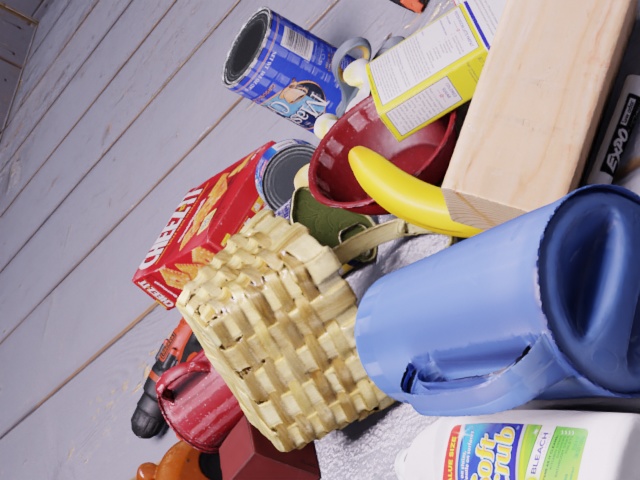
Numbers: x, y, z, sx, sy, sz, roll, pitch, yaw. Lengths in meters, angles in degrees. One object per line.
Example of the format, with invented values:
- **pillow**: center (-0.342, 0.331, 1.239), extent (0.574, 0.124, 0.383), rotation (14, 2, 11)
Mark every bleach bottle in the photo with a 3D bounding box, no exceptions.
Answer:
- **bleach bottle**: center (0.128, 0.166, 0.718), extent (0.251, 0.068, 0.102), rotation (-16, 53, 60)

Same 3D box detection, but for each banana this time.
- **banana**: center (0.106, -0.037, 0.893), extent (0.198, 0.037, 0.069), rotation (8, 68, 29)

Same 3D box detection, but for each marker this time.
- **marker**: center (0.218, -0.066, 0.801), extent (0.020, 0.020, 0.121), rotation (12, 78, 63)

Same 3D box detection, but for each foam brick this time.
- **foam brick**: center (-0.047, 0.206, 0.986), extent (0.051, 0.078, 0.053), rotation (-51, 29, 23)

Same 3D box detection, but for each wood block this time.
- **wood block**: center (0.170, -0.108, 0.811), extent (0.090, 0.090, 0.206), rotation (51, -122, -70)

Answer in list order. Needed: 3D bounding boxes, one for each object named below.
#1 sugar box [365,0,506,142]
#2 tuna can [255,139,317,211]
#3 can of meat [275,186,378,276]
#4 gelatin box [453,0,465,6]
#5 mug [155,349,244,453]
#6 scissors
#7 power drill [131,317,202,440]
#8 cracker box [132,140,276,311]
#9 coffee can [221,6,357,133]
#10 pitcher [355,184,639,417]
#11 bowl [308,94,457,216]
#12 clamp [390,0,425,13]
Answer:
- **sugar box**: center (0.129, -0.169, 0.968), extent (0.176, 0.048, 0.093), rotation (-28, 38, 15)
- **tuna can**: center (-0.028, -0.068, 1.185), extent (0.086, 0.086, 0.034), rotation (-61, 25, 7)
- **can of meat**: center (-0.007, 0.001, 1.068), extent (0.084, 0.102, 0.057), rotation (-37, 39, 47)
- **gelatin box**: center (0.173, -0.240, 1.028), extent (0.089, 0.030, 0.073), rotation (-50, 31, 28)
- **mug**: center (-0.103, 0.139, 1.012), extent (0.082, 0.117, 0.093), rotation (-41, 49, 22)
- **scissors**: center (0.019, -0.152, 1.176), extent (0.202, 0.096, 0.016), rotation (-46, 50, 28)
- **power drill**: center (-0.153, 0.173, 1.234), extent (0.184, 0.057, 0.188), rotation (-63, 26, 2)
- **cracker box**: center (-0.125, -0.016, 1.291), extent (0.214, 0.072, 0.164), rotation (-23, 31, 53)
- **coffee can**: center (-0.028, -0.191, 1.230), extent (0.103, 0.140, 0.103), rotation (-43, 33, 37)
- **pitcher**: center (0.121, 0.059, 0.742), extent (0.243, 0.149, 0.145), rotation (-24, 61, 58)
- **bowl**: center (0.070, -0.077, 1.013), extent (0.162, 0.055, 0.162), rotation (-26, 38, 22)
- **clamp**: center (0.098, -0.336, 1.242), extent (0.165, 0.036, 0.210), rotation (-35, 39, 46)
